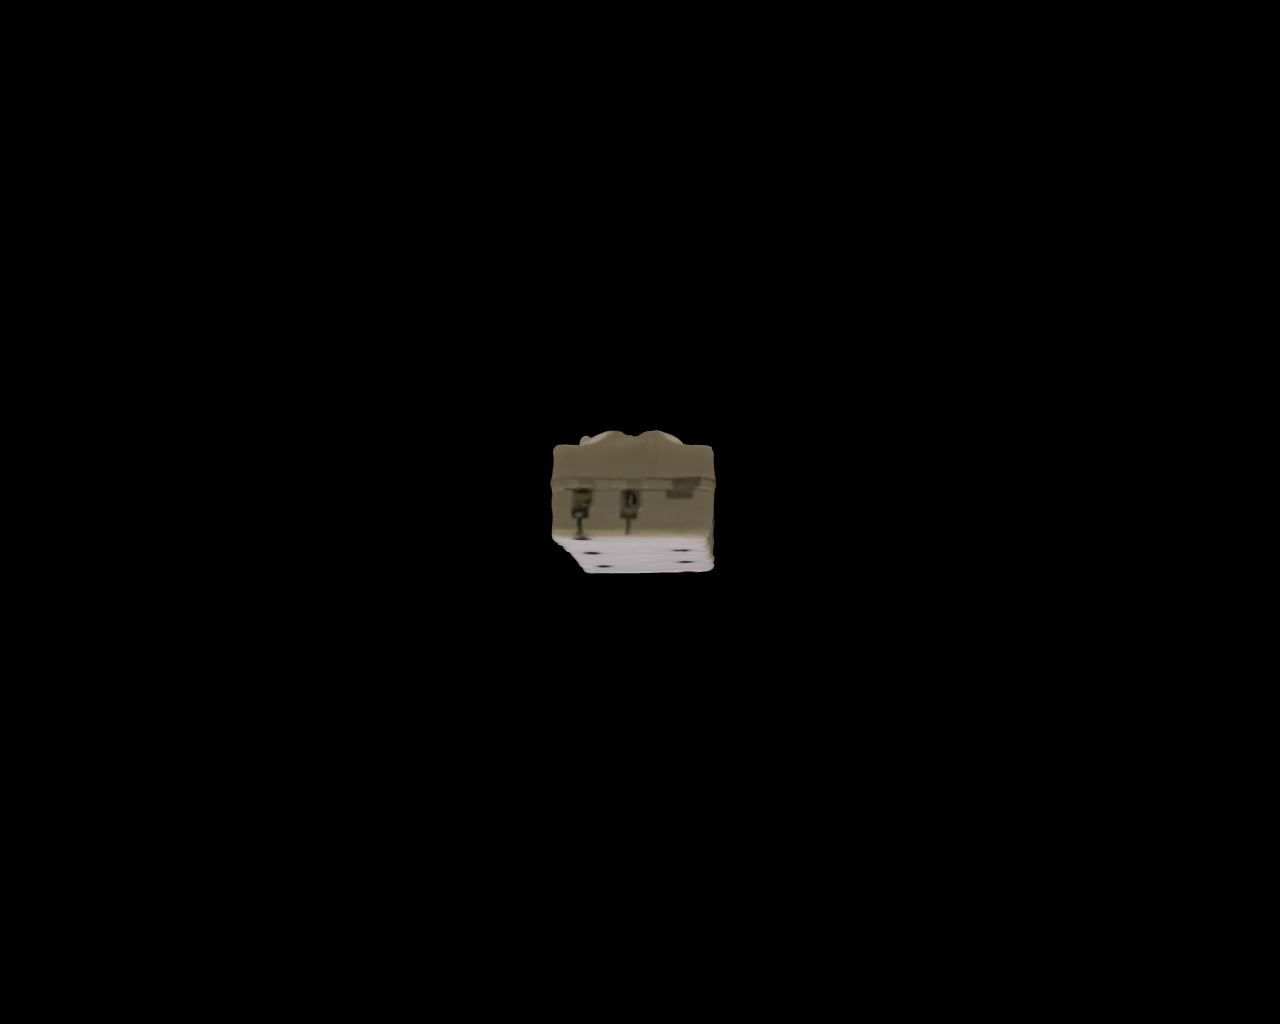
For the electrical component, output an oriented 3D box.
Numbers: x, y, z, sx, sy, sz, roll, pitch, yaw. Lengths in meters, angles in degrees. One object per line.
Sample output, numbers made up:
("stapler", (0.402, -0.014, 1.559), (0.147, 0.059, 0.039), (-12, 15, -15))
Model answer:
("electrical component", (0.001, -0.003, 0.650), (0.089, 0.061, 0.150), (-1, -11, 4))
